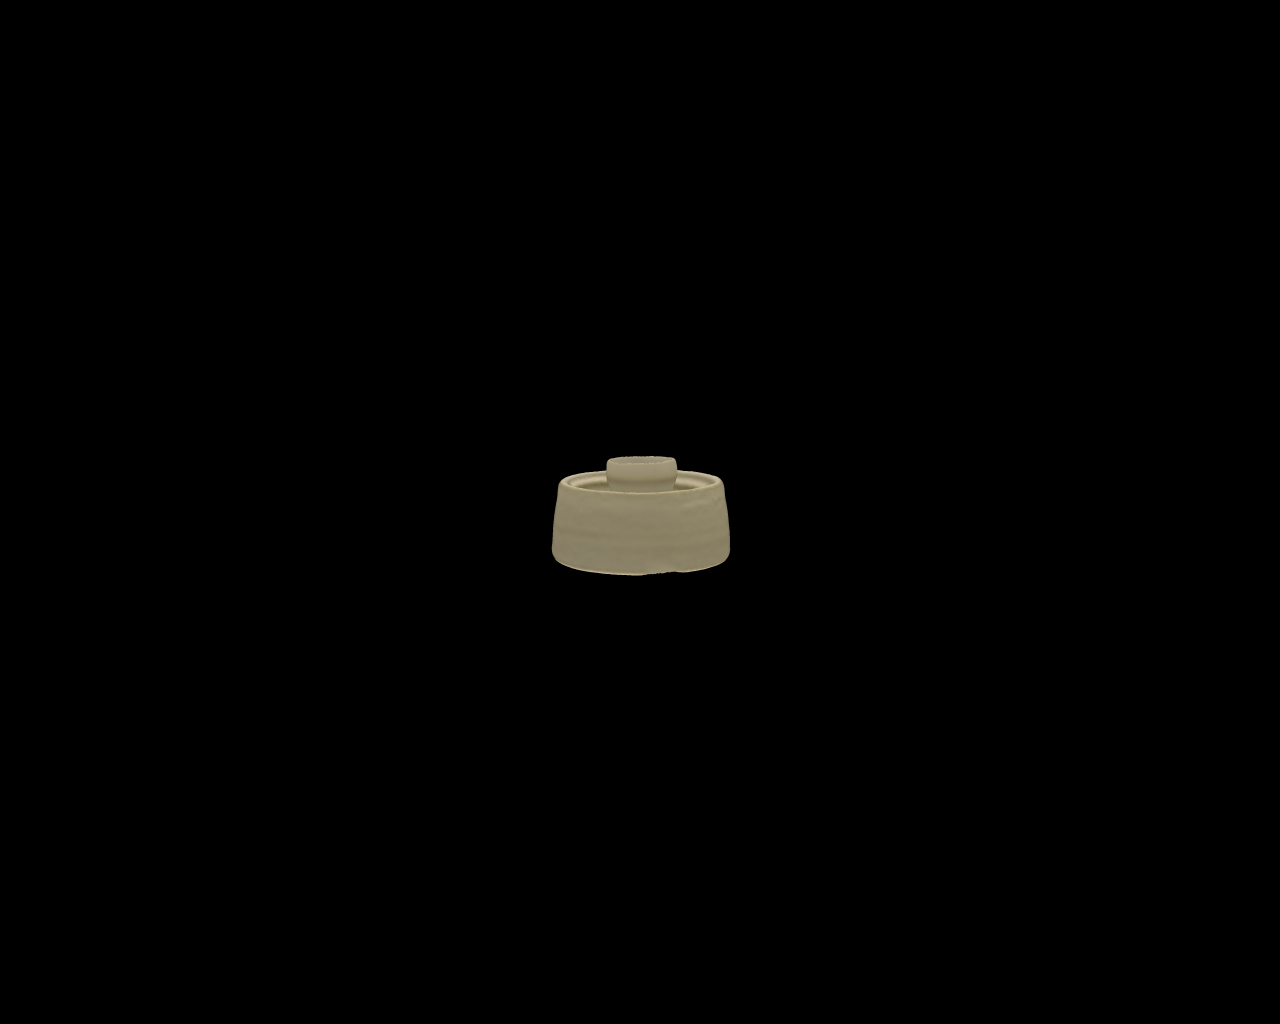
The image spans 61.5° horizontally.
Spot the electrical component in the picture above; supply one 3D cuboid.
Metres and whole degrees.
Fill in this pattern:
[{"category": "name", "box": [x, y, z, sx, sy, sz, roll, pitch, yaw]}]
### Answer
[{"category": "electrical component", "box": [0.001, -0.003, 0.650, 0.108, 0.060, 0.108, 0, 10, 0]}]
